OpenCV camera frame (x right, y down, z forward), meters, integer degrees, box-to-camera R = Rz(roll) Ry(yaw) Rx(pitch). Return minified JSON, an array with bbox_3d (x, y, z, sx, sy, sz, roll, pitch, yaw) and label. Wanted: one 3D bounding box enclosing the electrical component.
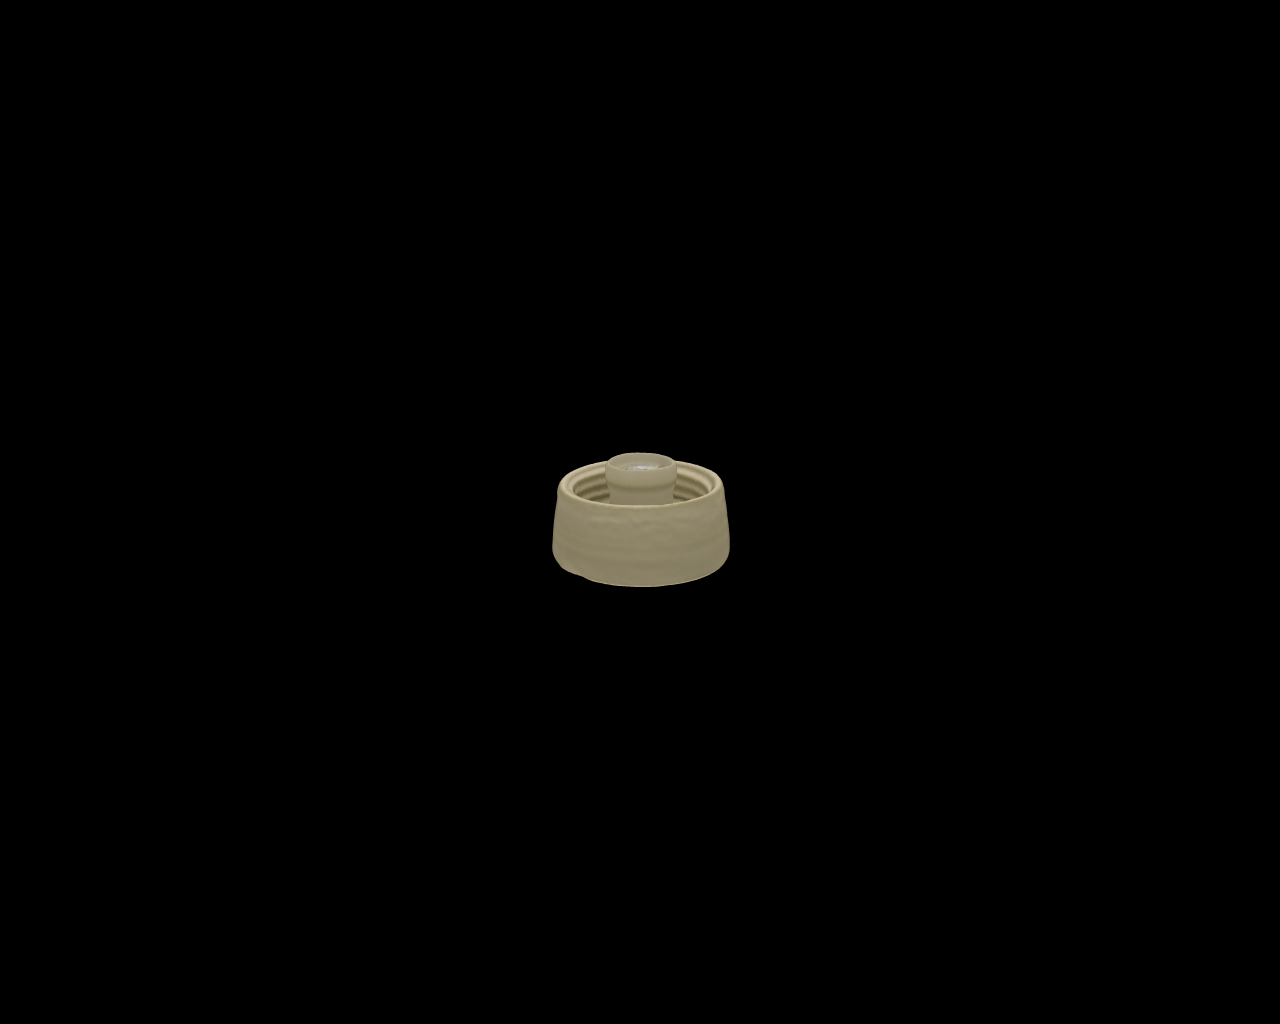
[{"bbox_3d":[0.001,-0.003,0.650,0.108,0.060,0.108,0,19,0],"label":"electrical component"}]
